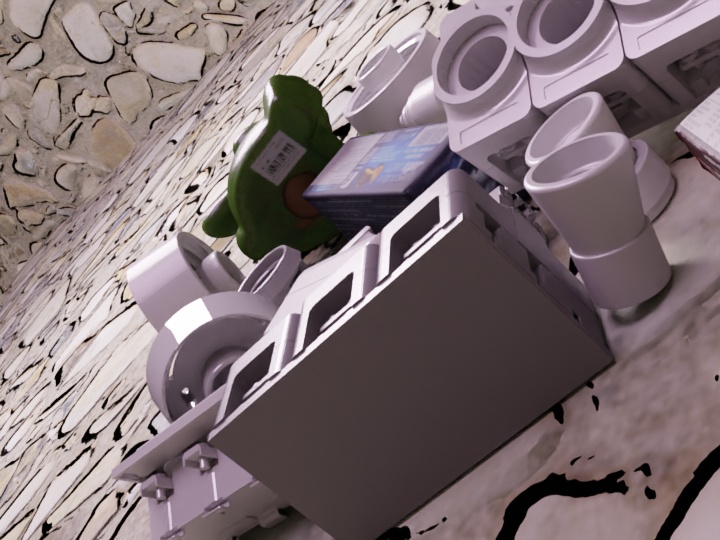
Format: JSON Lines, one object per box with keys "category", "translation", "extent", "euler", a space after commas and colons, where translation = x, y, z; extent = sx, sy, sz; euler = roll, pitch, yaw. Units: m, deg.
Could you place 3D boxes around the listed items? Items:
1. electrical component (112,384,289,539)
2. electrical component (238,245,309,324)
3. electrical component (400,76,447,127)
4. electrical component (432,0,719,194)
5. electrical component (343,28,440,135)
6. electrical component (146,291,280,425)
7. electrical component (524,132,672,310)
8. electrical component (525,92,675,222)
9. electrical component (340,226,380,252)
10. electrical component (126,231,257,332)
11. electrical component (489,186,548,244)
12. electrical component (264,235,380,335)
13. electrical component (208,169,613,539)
{"category": "electrical component", "translation": [-0.065, 0.102, 0.574], "extent": [0.121, 0.079, 0.063], "euler": [-37, 50, 33]}
{"category": "electrical component", "translation": [-0.047, 0.021, 0.726], "extent": [0.078, 0.057, 0.058], "euler": [-48, 17, 3]}
{"category": "electrical component", "translation": [0.056, -0.124, 0.814], "extent": [0.078, 0.040, 0.040], "euler": [-19, 34, 58]}
{"category": "electrical component", "translation": [0.114, -0.115, 0.530], "extent": [0.150, 0.062, 0.089], "euler": [-25, 53, 35]}
{"category": "electrical component", "translation": [0.032, -0.152, 0.895], "extent": [0.108, 0.060, 0.108], "euler": [-43, 18, 18]}
{"category": "electrical component", "translation": [-0.079, 0.063, 0.654], "extent": [0.099, 0.099, 0.064], "euler": [-49, 23, -1]}
{"category": "electrical component", "translation": [0.100, -0.017, 0.437], "extent": [0.044, 0.065, 0.044], "euler": [-25, 20, 10]}
{"category": "electrical component", "translation": [0.110, -0.047, 0.492], "extent": [0.045, 0.055, 0.045], "euler": [-43, 18, 18]}
{"category": "electrical component", "translation": [0.000, 0.000, 0.688], "extent": [0.046, 0.040, 0.040], "euler": [-46, 17, -11]}
{"category": "electrical component", "translation": [-0.121, 0.019, 0.836], "extent": [0.060, 0.108, 0.108], "euler": [-39, 19, 9]}
{"category": "electrical component", "translation": [0.061, -0.006, 0.546], "extent": [0.064, 0.042, 0.081], "euler": [-39, 20, 23]}
{"category": "electrical component", "translation": [0.004, 0.023, 0.589], "extent": [0.096, 0.062, 0.061], "euler": [-25, 29, 53]}
{"category": "electrical component", "translation": [0.020, 0.040, 0.469], "extent": [0.150, 0.089, 0.061], "euler": [-42, 19, 22]}
